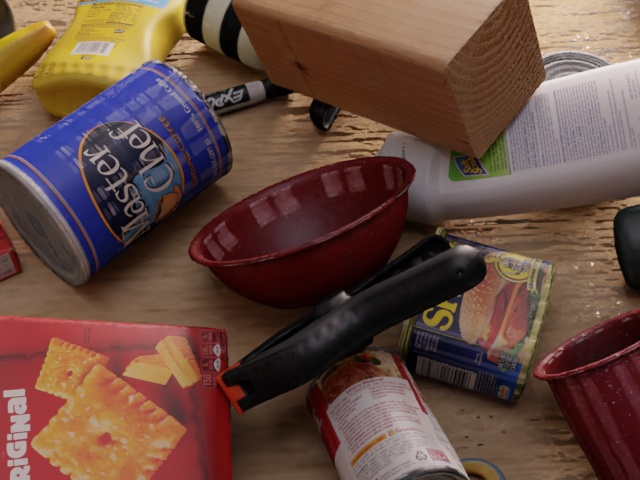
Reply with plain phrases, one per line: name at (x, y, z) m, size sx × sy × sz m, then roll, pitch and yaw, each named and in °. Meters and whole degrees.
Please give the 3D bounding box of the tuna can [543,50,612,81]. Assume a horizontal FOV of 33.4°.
tuna can at (0.197, -0.108, 0.834) m, size 0.086 × 0.034 × 0.086 m, roll -1°, pitch 53°, yaw 1°

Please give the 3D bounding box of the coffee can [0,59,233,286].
coffee can at (-0.147, -0.049, 0.761) m, size 0.103 × 0.103 × 0.140 m, roll 37°, pitch 62°, yaw 26°

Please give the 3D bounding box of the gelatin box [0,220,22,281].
gelatin box at (-0.270, 0.007, 0.769) m, size 0.089 × 0.030 × 0.073 m, roll -25°, pitch 56°, yaw -16°

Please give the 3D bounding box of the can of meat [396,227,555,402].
can of meat at (0.104, 0.050, 0.704) m, size 0.084 × 0.057 × 0.102 m, roll 16°, pitch 55°, yaw 11°

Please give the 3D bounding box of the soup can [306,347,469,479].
soup can at (0.039, 0.122, 0.631) m, size 0.068 × 0.068 × 0.102 m, roll -17°, pitch 41°, yaw -10°

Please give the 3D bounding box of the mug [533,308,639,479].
mug at (0.196, 0.090, 0.627) m, size 0.117 × 0.093 × 0.081 m, roll -27°, pitch 92°, yaw 25°

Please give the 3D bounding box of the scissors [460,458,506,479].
scissors at (0.038, 0.183, 0.630) m, size 0.201 × 0.016 × 0.096 m, roll -7°, pitch 51°, yaw -3°

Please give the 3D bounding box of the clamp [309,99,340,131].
clamp at (0.043, -0.178, 0.893) m, size 0.164 × 0.036 × 0.210 m, roll -19°, pitch 53°, yaw -8°

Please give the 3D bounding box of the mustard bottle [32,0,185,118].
mustard bottle at (-0.160, -0.181, 0.890) m, size 0.096 × 0.058 × 0.191 m, roll 4°, pitch 52°, yaw 17°

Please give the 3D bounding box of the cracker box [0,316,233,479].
cracker box at (-0.158, 0.127, 0.620) m, size 0.213 × 0.072 × 0.164 m, roll 4°, pitch 52°, yaw -12°

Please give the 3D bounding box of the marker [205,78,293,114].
marker at (-0.076, -0.112, 0.859) m, size 0.121 × 0.020 × 0.020 m, roll -18°, pitch 54°, yaw -11°

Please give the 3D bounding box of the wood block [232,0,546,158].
wood block at (0.047, -0.146, 0.771) m, size 0.206 × 0.090 × 0.090 m, roll 26°, pitch 66°, yaw 38°

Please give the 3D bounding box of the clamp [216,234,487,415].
clamp at (0.019, 0.045, 0.639) m, size 0.171 × 0.120 × 0.039 m, roll -28°, pitch 89°, yaw 8°

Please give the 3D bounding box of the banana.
banana at (-0.290, -0.109, 0.843) m, size 0.070 × 0.037 × 0.197 m, roll -5°, pitch 34°, yaw 49°

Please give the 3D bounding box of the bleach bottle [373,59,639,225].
bleach bottle at (0.142, -0.068, 0.767) m, size 0.251 × 0.068 × 0.102 m, roll -9°, pitch 59°, yaw 13°

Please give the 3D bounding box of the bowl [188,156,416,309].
bowl at (-0.005, 0.001, 0.719) m, size 0.162 × 0.055 × 0.162 m, roll -19°, pitch 19°, yaw 6°
